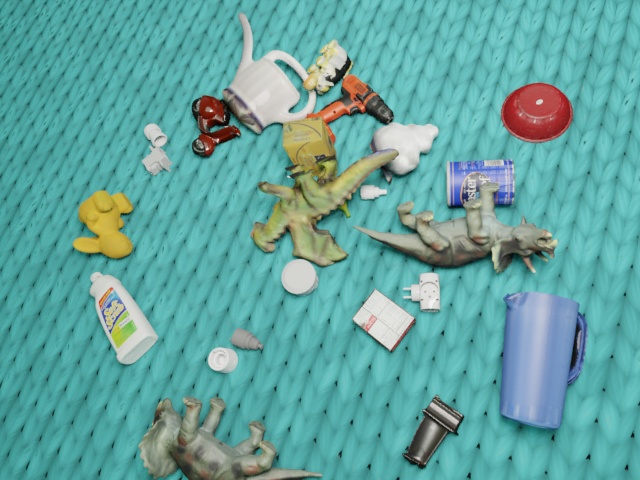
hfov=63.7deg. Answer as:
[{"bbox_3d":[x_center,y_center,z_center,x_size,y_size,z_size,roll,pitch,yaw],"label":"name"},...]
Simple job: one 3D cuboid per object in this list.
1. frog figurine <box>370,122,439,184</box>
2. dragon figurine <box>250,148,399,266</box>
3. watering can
[{"bbox_3d":[0.205,-0.227,1.219,0.158,0.120,0.141,-27,46,16],"label":"frog figurine"},{"bbox_3d":[0.004,-0.060,1.192,0.409,0.124,0.240,-8,106,23],"label":"dragon figurine"},{"bbox_3d":[-0.169,-0.433,1.385,0.225,0.103,0.349,-41,82,-5],"label":"watering can"}]
